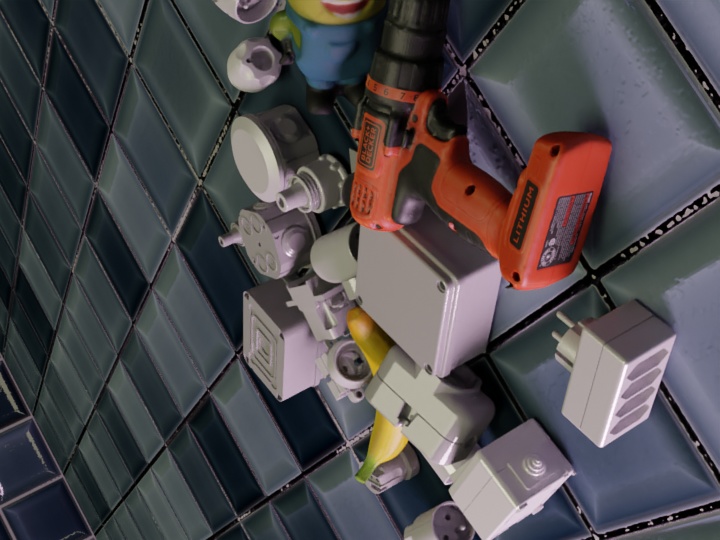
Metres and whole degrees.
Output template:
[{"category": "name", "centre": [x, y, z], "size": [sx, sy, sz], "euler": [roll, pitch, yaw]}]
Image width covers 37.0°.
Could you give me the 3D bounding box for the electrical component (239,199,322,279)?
[{"category": "electrical component", "centre": [-0.074, -0.033, 1.016], "size": [0.080, 0.051, 0.080], "euler": [40, 144, 38]}]

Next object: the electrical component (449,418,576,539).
[{"category": "electrical component", "centre": [0.116, 0.158, 0.834], "size": [0.061, 0.062, 0.096], "euler": [53, 150, 21]}]

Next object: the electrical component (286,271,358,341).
[{"category": "electrical component", "centre": [-0.030, 0.031, 1.004], "size": [0.081, 0.042, 0.063], "euler": [-13, 105, 62]}]

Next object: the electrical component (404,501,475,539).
[{"category": "electrical component", "centre": [0.071, 0.244, 1.001], "size": [0.043, 0.043, 0.081], "euler": [59, 152, 11]}]

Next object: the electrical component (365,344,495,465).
[{"category": "electrical component", "centre": [0.059, 0.103, 0.871], "size": [0.095, 0.054, 0.059], "euler": [41, 114, 27]}]

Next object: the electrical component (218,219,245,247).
[{"category": "electrical component", "centre": [-0.111, -0.039, 1.063], "size": [0.035, 0.061, 0.035], "euler": [40, 144, 38]}]

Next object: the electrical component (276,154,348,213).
[{"category": "electrical component", "centre": [-0.042, -0.068, 0.919], "size": [0.048, 0.062, 0.048], "euler": [40, 144, 38]}]

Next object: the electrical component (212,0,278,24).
[{"category": "electrical component", "centre": [-0.107, -0.257, 0.889], "size": [0.077, 0.043, 0.079], "euler": [50, 160, 25]}]

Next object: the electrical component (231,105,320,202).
[{"category": "electrical component", "centre": [-0.077, -0.105, 0.962], "size": [0.080, 0.051, 0.080], "euler": [40, 144, 38]}]

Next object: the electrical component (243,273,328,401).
[{"category": "electrical component", "centre": [-0.075, 0.067, 1.093], "size": [0.078, 0.057, 0.113], "euler": [45, 147, 32]}]

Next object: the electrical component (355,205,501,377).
[{"category": "electrical component", "centre": [0.051, 0.007, 0.828], "size": [0.109, 0.056, 0.108], "euler": [44, 146, 34]}]

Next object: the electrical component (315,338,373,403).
[{"category": "electrical component", "centre": [-0.011, 0.091, 1.018], "size": [0.066, 0.048, 0.055], "euler": [61, 160, 8]}]

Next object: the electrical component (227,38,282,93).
[{"category": "electrical component", "centre": [-0.097, -0.177, 0.946], "size": [0.062, 0.043, 0.043], "euler": [-16, 98, 63]}]

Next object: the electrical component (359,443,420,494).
[{"category": "electrical component", "centre": [0.028, 0.188, 1.027], "size": [0.040, 0.046, 0.040], "euler": [40, 144, 38]}]

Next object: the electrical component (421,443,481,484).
[{"category": "electrical component", "centre": [0.066, 0.138, 0.924], "size": [0.081, 0.043, 0.043], "euler": [52, 150, 22]}]

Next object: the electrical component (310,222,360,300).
[{"category": "electrical component", "centre": [0.000, 0.000, 0.922], "size": [0.077, 0.044, 0.079], "euler": [-18, 96, 62]}]

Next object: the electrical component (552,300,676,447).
[{"category": "electrical component", "centre": [0.154, 0.056, 0.701], "size": [0.076, 0.047, 0.083], "euler": [43, 146, 35]}]
